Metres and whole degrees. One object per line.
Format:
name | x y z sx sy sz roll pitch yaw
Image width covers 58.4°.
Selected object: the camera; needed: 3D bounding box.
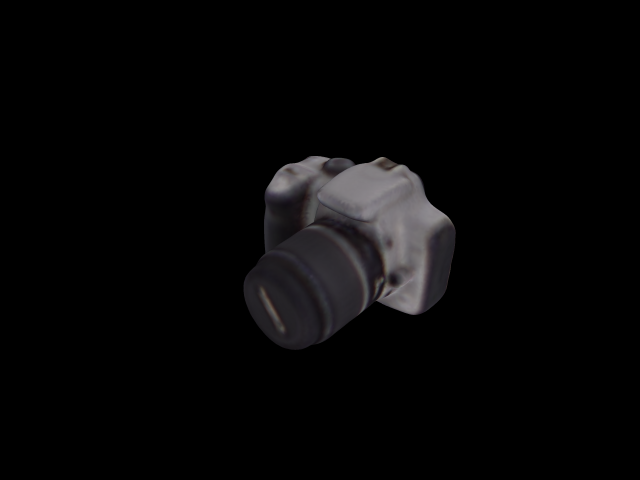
camera | 0.004 0.001 0.400 0.142 0.101 0.137 27 44 33
